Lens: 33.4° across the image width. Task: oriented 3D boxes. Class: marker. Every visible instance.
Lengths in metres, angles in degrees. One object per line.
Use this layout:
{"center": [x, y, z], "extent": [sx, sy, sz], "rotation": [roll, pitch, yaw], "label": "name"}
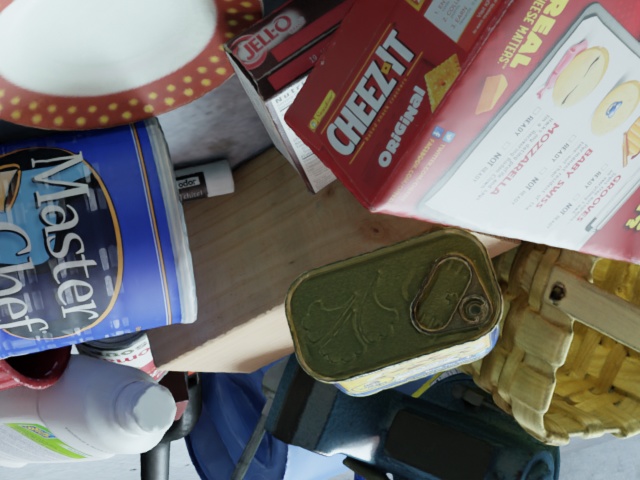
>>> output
{"center": [-0.108, -0.023, 0.584], "extent": [0.121, 0.020, 0.020], "rotation": [-12, 160, -8], "label": "marker"}

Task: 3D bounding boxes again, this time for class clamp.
{"center": [-0.139, 0.152, 0.897], "extent": [0.039, 0.120, 0.172], "rotation": [-34, 175, -45], "label": "clamp"}

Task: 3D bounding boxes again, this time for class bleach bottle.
{"center": [-0.169, 0.112, 0.697], "extent": [0.102, 0.068, 0.251], "rotation": [32, 154, -34], "label": "bleach bottle"}

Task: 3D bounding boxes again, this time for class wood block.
{"center": [-0.004, 0.000, 0.619], "extent": [0.206, 0.090, 0.090], "rotation": [-29, 156, 31], "label": "wood block"}

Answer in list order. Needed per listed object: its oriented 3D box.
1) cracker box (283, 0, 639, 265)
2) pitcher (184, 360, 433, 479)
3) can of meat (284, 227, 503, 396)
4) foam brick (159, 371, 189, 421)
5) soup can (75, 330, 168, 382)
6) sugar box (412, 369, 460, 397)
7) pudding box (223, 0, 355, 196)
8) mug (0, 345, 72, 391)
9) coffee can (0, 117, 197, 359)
{"center": [0.111, -0.081, 0.439], "extent": [0.213, 0.072, 0.164], "rotation": [8, 122, -47], "label": "cracker box"}
{"center": [0.011, 0.154, 0.937], "extent": [0.242, 0.145, 0.149], "rotation": [-6, 128, -44], "label": "pitcher"}
{"center": [0.041, 0.041, 0.544], "extent": [0.102, 0.057, 0.084], "rotation": [-18, 162, 6], "label": "can of meat"}
{"center": [-0.133, 0.095, 0.793], "extent": [0.052, 0.078, 0.051], "rotation": [-7, 160, -21], "label": "foam brick"}
{"center": [-0.131, 0.055, 0.704], "extent": [0.068, 0.068, 0.102], "rotation": [-12, 159, -9], "label": "soup can"}
{"center": [0.138, 0.114, 0.873], "extent": [0.093, 0.048, 0.176], "rotation": [5, 134, -51], "label": "sugar box"}
{"center": [0.014, -0.075, 0.477], "extent": [0.090, 0.039, 0.113], "rotation": [-33, 158, -2], "label": "pudding box"}
{"center": [-0.204, 0.039, 0.597], "extent": [0.082, 0.093, 0.117], "rotation": [-16, 130, 17], "label": "mug"}
{"center": [-0.137, 0.003, 0.508], "extent": [0.140, 0.103, 0.103], "rotation": [-11, 159, -11], "label": "coffee can"}
